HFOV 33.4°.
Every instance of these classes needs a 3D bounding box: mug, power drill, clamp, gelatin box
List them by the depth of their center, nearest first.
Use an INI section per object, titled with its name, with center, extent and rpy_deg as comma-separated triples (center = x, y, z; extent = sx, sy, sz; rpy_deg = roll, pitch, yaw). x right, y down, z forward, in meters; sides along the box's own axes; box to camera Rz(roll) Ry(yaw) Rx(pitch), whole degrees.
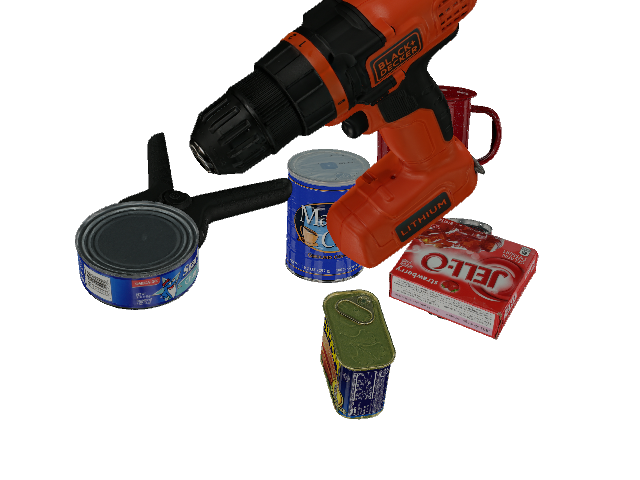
[power drill]
center = 0.023, -0.061, 0.634
extent = 0.184, 0.057, 0.187
rpy_deg = -36, -32, -8
[gelatin box]
center = 0.105, 0.024, 0.786
extent = 0.089, 0.030, 0.073
rpy_deg = 21, 49, 21
[mug]
center = 0.105, -0.095, 0.964
extent = 0.117, 0.081, 0.093
rpy_deg = 1, 15, 2
[clamp]
center = -0.148, -0.035, 1.038
extent = 0.165, 0.036, 0.209
rpy_deg = 25, 41, 22

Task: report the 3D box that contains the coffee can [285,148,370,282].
[coffee can]
center = 0.008, -0.032, 1.348
extent = 0.103, 0.140, 0.103
rpy_deg = 2, 27, -1

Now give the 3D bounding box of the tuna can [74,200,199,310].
[tuna can]
center = -0.128, 0.010, 0.754
extent = 0.086, 0.034, 0.086
rpy_deg = 2, 38, -2

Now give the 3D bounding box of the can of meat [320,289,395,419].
[can of meat]
center = 0.034, 0.114, 1.059
extent = 0.057, 0.084, 0.102
rpy_deg = -6, 44, -11

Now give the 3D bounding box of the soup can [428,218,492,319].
[soup can]
center = 0.154, 0.032, 1.198
extent = 0.068, 0.102, 0.068
rpy_deg = 3, 15, -1
